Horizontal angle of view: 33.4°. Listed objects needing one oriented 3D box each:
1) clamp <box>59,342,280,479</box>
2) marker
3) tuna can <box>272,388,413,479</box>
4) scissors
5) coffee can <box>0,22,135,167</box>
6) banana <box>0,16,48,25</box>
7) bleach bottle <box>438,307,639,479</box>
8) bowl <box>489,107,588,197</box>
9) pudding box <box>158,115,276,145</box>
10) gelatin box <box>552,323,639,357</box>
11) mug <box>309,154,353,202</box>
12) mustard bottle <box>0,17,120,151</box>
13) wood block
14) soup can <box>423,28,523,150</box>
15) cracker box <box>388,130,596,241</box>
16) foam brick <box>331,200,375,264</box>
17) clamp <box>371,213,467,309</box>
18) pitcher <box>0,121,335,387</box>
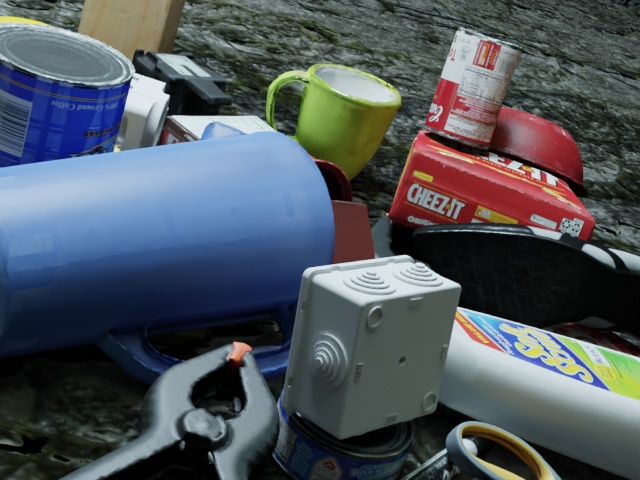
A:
[{"bbox_3d":[-0.076,0.113,0.578,0.120,0.039,0.171,20,30,-9],"label":"clamp"},{"bbox_3d":[0.076,0.141,0.660,0.020,0.020,0.120,32,27,25],"label":"marker"},{"bbox_3d":[0.012,0.117,0.646,0.086,0.034,0.086,16,25,-8],"label":"tuna can"},{"bbox_3d":[0.160,0.180,0.643,0.202,0.016,0.096,32,42,1],"label":"scissors"},{"bbox_3d":[-0.194,-0.065,0.739,0.102,0.140,0.103,16,25,-8],"label":"coffee can"},{"bbox_3d":[-0.259,-0.179,1.054,0.198,0.037,0.069,23,43,11],"label":"banana"},{"bbox_3d":[0.125,0.092,0.716,0.250,0.068,0.102,19,22,-14],"label":"bleach bottle"},{"bbox_3d":[0.213,-0.098,1.128,0.162,0.055,0.162,21,-3,1],"label":"bowl"},{"bbox_3d":[-0.077,-0.080,0.979,0.113,0.039,0.090,-5,33,-46],"label":"pudding box"},{"bbox_3d":[0.225,0.100,0.840,0.089,0.030,0.073,35,29,30],"label":"gelatin box"},{"bbox_3d":[-0.041,-0.042,0.855,0.117,0.093,0.082,36,3,-44],"label":"mug"},{"bbox_3d":[-0.241,-0.118,0.876,0.191,0.058,0.096,38,33,-7],"label":"mustard bottle"},{"bbox_3d":[-0.184,-0.285,1.117,0.090,0.206,0.090,19,25,-2],"label":"wood block"},{"bbox_3d":[0.148,-0.146,1.029,0.068,0.102,0.068,17,12,-4],"label":"soup can"},{"bbox_3d":[0.153,-0.037,0.975,0.164,0.072,0.213,21,13,3],"label":"cracker box"},{"bbox_3d":[-0.005,0.001,0.798,0.078,0.051,0.053,6,72,-41],"label":"foam brick"},{"bbox_3d":[0.090,0.042,0.852,0.164,0.036,0.210,14,25,-13],"label":"clamp"},{"bbox_3d":[-0.114,0.012,0.676,0.242,0.145,0.149,-10,26,-41],"label":"pitcher"}]
